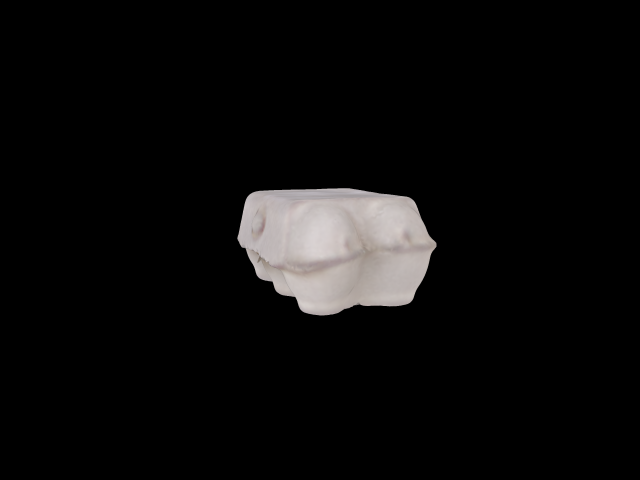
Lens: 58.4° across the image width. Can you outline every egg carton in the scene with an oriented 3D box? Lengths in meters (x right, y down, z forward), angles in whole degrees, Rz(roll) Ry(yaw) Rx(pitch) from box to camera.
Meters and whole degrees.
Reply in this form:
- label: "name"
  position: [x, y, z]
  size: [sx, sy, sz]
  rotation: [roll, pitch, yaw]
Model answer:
- label: "egg carton"
  position: [0.004, 0.001, 0.400]
  size: [0.107, 0.069, 0.150]
  rotation: [-4, 10, -23]
